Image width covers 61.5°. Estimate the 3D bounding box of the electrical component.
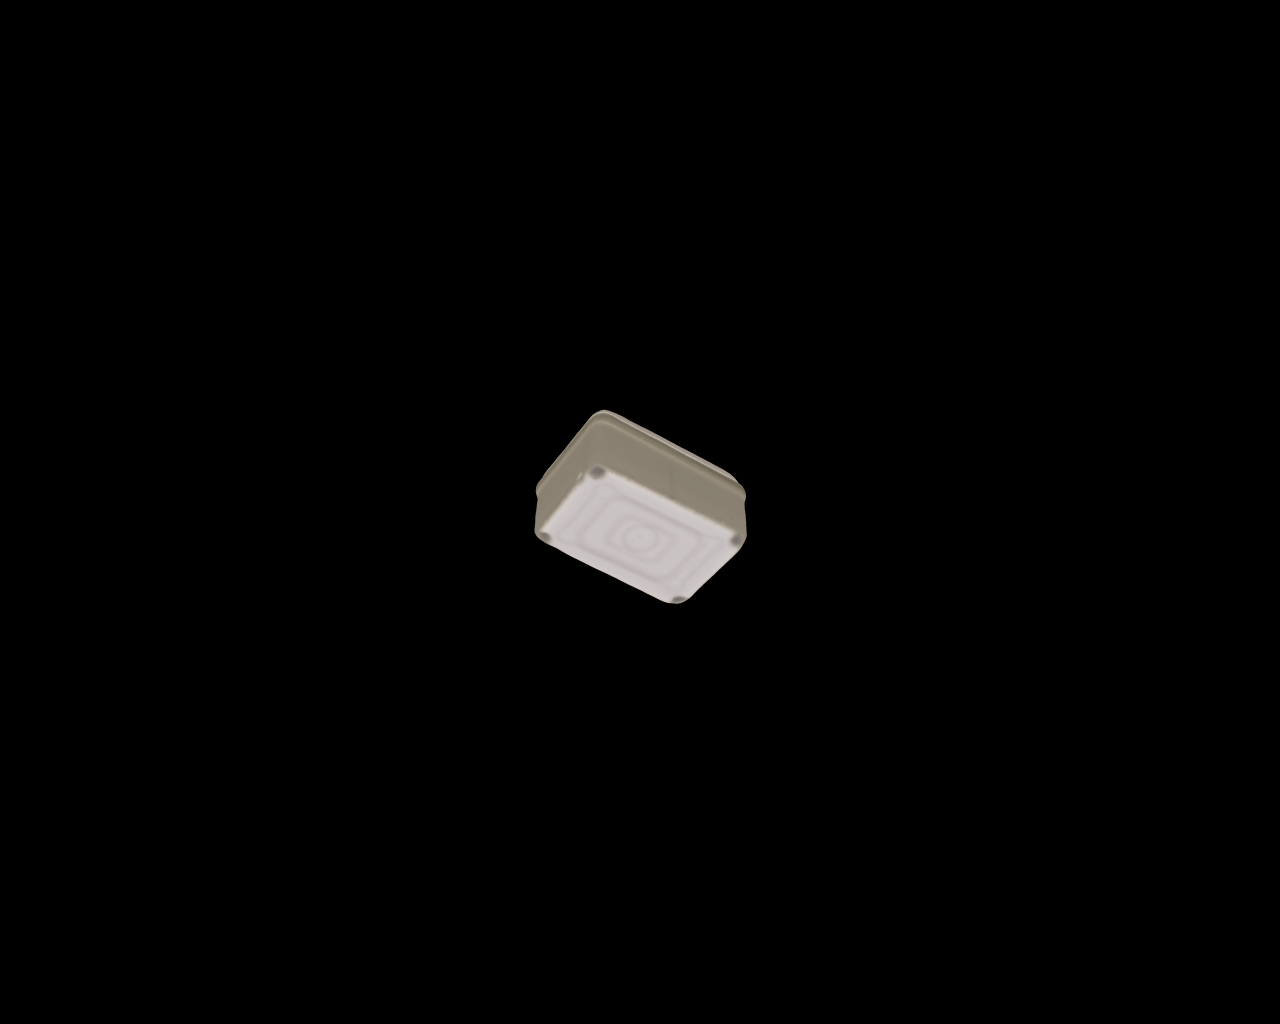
[{"bbox_3d":[0.001,-0.003,0.650,0.113,0.057,0.078,27,-53,-22],"label":"electrical component"}]
